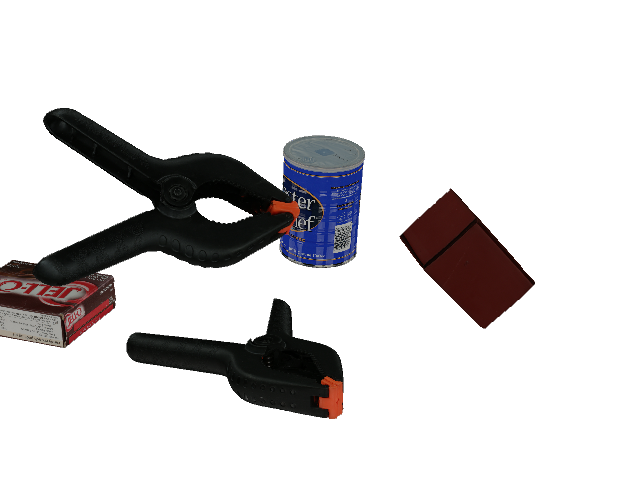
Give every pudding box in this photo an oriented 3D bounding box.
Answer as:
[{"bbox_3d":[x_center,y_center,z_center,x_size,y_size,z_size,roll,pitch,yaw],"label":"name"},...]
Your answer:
[{"bbox_3d":[-0.256,0.056,0.966,0.114,0.039,0.090,6,21,18],"label":"pudding box"}]

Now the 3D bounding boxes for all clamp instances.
[{"bbox_3d":[-0.101,-0.031,0.683,0.171,0.120,0.039,-2,-19,-23],"label":"clamp"},{"bbox_3d":[-0.041,0.096,0.899,0.164,0.036,0.210,-17,23,-40],"label":"clamp"}]

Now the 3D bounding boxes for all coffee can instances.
[{"bbox_3d":[0.001,-0.050,1.362,0.103,0.140,0.103,3,28,-2],"label":"coffee can"}]

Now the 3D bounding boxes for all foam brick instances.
[{"bbox_3d":[0.105,0.014,0.760,0.078,0.051,0.053,43,8,-31],"label":"foam brick"}]
